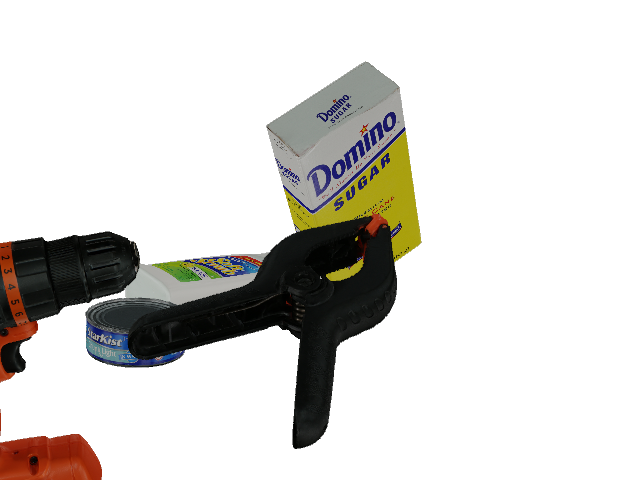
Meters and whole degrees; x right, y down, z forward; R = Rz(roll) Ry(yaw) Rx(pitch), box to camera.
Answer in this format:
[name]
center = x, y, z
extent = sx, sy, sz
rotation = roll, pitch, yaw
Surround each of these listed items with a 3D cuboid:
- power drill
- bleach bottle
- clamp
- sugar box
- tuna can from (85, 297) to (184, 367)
[power drill]
center = -0.196, 0.088, 0.693
extent = 0.184, 0.188, 0.057
rotation = -11, 27, -9
[bleach bottle]
center = -0.127, 0.053, 1.420
extent = 0.250, 0.068, 0.103
rotation = -12, 29, -42
[clamp]
center = -0.005, 0.042, 0.581
extent = 0.120, 0.039, 0.171
rotation = 36, 51, 27
[sugar box]
center = 0.023, -0.039, 0.801
extent = 0.093, 0.176, 0.048
rotation = -35, 55, -15
[tuna can]
center = -0.156, 0.077, 0.905
extent = 0.086, 0.034, 0.086
rotation = 4, 15, -1
